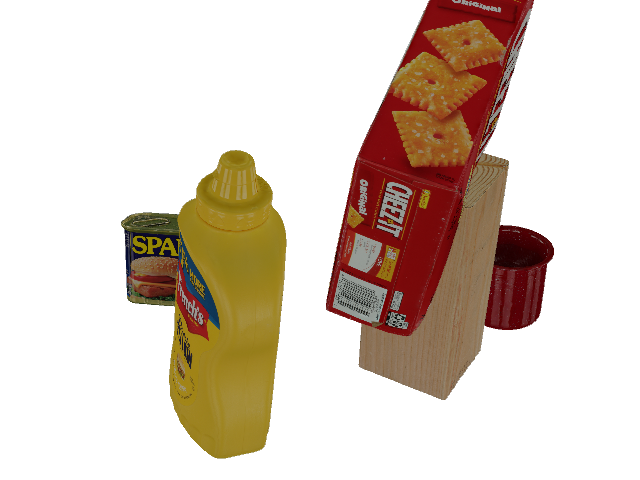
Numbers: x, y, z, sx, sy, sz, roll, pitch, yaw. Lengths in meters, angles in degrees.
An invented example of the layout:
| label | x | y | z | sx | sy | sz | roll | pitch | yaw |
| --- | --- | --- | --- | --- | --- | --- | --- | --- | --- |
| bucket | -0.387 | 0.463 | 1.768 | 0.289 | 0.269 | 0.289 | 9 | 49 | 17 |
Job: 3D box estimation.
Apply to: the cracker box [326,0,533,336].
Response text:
| label | x | y | z | sx | sy | sz | roll | pitch | yaw |
| --- | --- | --- | --- | --- | --- | --- | --- | --- | --- |
| cracker box | 0.078 | -0.065 | 0.733 | 0.072 | 0.213 | 0.164 | 20 | -37 | 8 |

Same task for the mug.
| label | x | y | z | sx | sy | sz | roll | pitch | yaw |
| --- | --- | --- | --- | --- | --- | --- | --- | --- | --- |
| mug | 0.194 | 0.035 | 1.140 | 0.093 | 0.081 | 0.117 | -5 | 30 | -9 |

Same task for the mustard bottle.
| label | x | y | z | sx | sy | sz | roll | pitch | yaw |
| --- | --- | --- | --- | --- | --- | --- | --- | --- | --- |
| mustard bottle | -0.054 | 0.031 | 0.617 | 0.058 | 0.192 | 0.096 | -7 | 42 | -19 |

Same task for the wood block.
| label | x | y | z | sx | sy | sz | roll | pitch | yaw |
| --- | --- | --- | --- | --- | --- | --- | --- | --- | --- |
| wood block | 0.097 | 0.025 | 0.939 | 0.091 | 0.206 | 0.090 | 19 | 38 | 24 |

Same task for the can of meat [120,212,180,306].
| label | x | y | z | sx | sy | sz | roll | pitch | yaw |
| --- | --- | --- | --- | --- | --- | --- | --- | --- | --- |
| can of meat | -0.151 | 0.020 | 1.097 | 0.102 | 0.084 | 0.057 | 4 | 17 | 9 |
